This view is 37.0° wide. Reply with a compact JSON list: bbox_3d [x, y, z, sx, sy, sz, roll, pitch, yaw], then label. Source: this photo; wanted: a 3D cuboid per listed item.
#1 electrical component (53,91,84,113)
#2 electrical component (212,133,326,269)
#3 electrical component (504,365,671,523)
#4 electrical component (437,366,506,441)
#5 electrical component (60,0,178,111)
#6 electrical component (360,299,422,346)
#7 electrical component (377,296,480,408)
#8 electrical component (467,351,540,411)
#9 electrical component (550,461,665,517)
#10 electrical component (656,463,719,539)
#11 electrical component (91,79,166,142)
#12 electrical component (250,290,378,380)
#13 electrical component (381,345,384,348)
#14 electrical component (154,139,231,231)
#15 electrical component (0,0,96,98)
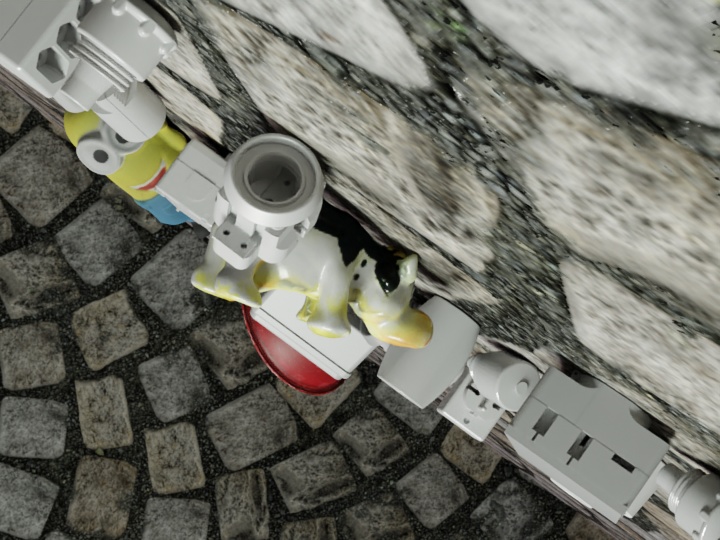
[{"bbox_3d":[-0.239,-0.163,0.885,0.079,0.044,0.077,30,168,34],"label":"electrical component"},{"bbox_3d":[-0.052,-0.044,0.629,0.058,0.078,0.057,37,156,5],"label":"electrical component"},{"bbox_3d":[0.159,0.121,0.744,0.089,0.061,0.150,34,174,18],"label":"electrical component"},{"bbox_3d":[0.111,0.116,0.977,0.047,0.065,0.077,36,175,-1],"label":"electrical component"},{"bbox_3d":[-0.128,-0.111,0.552,0.048,0.062,0.048,38,177,2],"label":"electrical component"},{"bbox_3d":[0.038,0.049,0.913,0.057,0.058,0.078,36,176,-24],"label":"electrical component"},{"bbox_3d":[0.044,0.058,0.843,0.044,0.077,0.079,40,173,-37],"label":"electrical component"},{"bbox_3d":[0.109,0.083,0.846,0.040,0.040,0.078,39,174,-26],"label":"electrical component"},{"bbox_3d":[0.187,0.156,0.869,0.108,0.060,0.108,36,174,4],"label":"electrical component"},{"bbox_3d":[0.223,0.151,0.705,0.048,0.048,0.062,41,179,-43],"label":"electrical component"},{"bbox_3d":[-0.184,-0.133,0.814,0.043,0.043,0.081,34,174,23],"label":"electrical component"},{"bbox_3d":[-0.035,0.028,0.978,0.109,0.056,0.108,38,-156,-13],"label":"electrical component"},{"bbox_3d":[0.042,0.059,1.022,0.040,0.046,0.040,36,175,4],"label":"electrical component"},{"bbox_3d":[-0.121,-0.065,0.907,0.062,0.061,0.096,35,174,8],"label":"electrical component"},{"bbox_3d":[-0.189,-0.148,0.600,0.077,0.065,0.047,35,174,10],"label":"electrical component"}]
